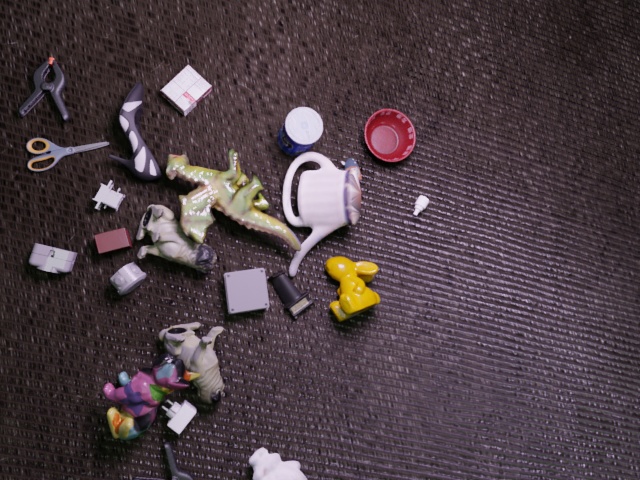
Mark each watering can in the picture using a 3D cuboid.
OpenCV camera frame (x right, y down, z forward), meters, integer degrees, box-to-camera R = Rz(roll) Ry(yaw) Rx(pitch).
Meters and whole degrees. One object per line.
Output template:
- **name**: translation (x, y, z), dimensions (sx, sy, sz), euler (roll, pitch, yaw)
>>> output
- **watering can**: translation (0.004, -0.071, 1.421), dimensions (0.224, 0.104, 0.348), euler (-1, 88, 17)

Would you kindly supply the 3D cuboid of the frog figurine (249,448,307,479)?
- **frog figurine**: translation (-0.104, 0.604, 1.316), dimensions (0.138, 0.121, 0.161), euler (-11, 76, -47)

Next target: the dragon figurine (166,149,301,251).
- **dragon figurine**: translation (-0.250, -0.079, 1.344), dimensions (0.245, 0.120, 0.411), euler (-36, 86, -22)
